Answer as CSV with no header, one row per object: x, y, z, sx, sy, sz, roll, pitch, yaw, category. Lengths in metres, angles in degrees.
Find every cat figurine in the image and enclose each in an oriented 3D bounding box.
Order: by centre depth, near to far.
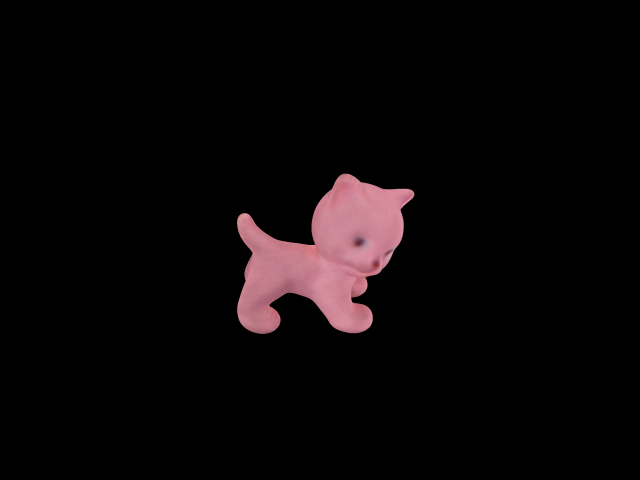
0.004,0.001,0.400,0.128,0.118,0.067,-1,34,-2,cat figurine
